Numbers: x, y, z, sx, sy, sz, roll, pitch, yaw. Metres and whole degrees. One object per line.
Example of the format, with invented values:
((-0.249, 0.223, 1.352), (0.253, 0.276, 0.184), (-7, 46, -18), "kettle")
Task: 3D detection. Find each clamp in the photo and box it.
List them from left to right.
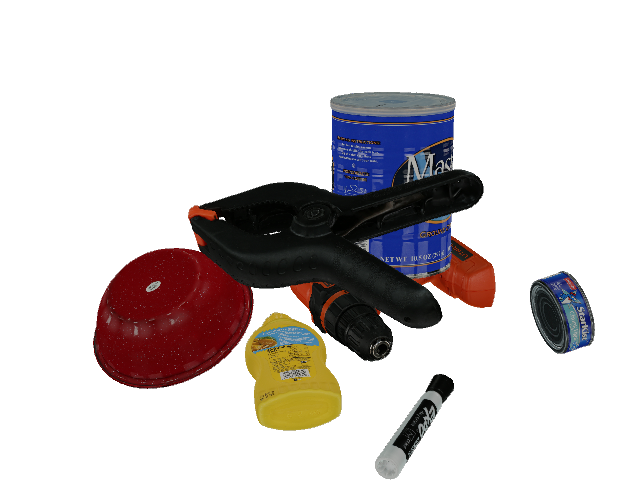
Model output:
((0.003, 0.004, 0.601), (0.172, 0.039, 0.120), (-4, 33, 15), "clamp")

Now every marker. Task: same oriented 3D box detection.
((0.072, 0.135, 0.794), (0.020, 0.020, 0.121), (0, 24, 29), "marker")

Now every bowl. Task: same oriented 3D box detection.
((-0.147, 0.059, 1.000), (0.162, 0.162, 0.055), (0, -44, 21), "bowl")

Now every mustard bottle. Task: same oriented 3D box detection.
((-0.039, 0.142, 1.254), (0.096, 0.058, 0.192), (-7, 30, -8), "mustard bottle")

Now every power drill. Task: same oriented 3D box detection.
((0.081, 0.054, 1.089), (0.187, 0.057, 0.185), (-11, 27, -22), "power drill")

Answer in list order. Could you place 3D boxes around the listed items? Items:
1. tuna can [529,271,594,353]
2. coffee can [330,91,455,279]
((0.261, 0.079, 1.159), (0.033, 0.086, 0.086), (-17, 3, -11), "tuna can")
((0.059, -0.048, 0.891), (0.103, 0.140, 0.103), (0, 15, 0), "coffee can")
